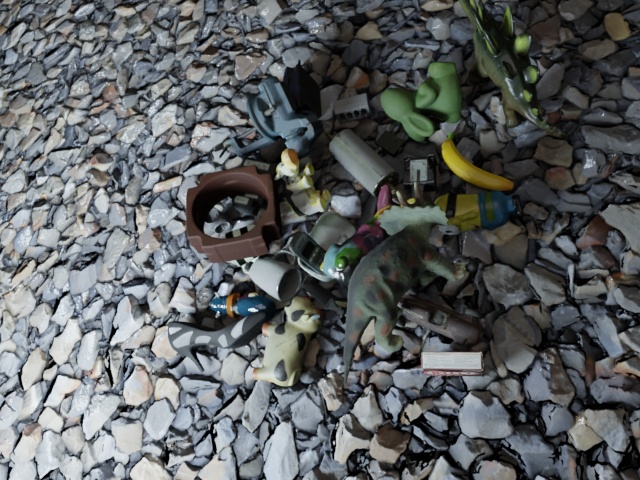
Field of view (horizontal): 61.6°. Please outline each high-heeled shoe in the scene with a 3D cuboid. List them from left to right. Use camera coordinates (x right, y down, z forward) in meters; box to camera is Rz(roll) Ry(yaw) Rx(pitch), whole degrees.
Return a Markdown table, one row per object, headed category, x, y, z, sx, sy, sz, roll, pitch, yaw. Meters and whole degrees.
| category | x | y | z | sx | sy | sz | roll | pitch | yaw |
| --- | --- | --- | --- | --- | --- | --- | --- | --- | --- |
| high-heeled shoe | -0.232 | 0.186 | 1.195 | 0.249 | 0.086 | 0.145 | -39 | 73 | 15 |

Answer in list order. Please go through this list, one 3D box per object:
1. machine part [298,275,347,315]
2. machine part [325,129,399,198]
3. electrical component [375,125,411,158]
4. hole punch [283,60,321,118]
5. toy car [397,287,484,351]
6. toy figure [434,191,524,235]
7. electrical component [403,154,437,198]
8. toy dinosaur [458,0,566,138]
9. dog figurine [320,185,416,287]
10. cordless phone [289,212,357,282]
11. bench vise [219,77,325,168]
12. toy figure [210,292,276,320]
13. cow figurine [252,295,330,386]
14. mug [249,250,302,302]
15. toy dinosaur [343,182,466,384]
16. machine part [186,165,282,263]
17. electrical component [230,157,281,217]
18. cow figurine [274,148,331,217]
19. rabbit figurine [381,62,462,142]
| category | x | y | z | sx | sy | sz | roll | pitch | yaw |
| --- | --- | --- | --- | --- | --- | --- | --- | --- | --- |
| machine part | 0.018 | 0.124 | 1.156 | 0.139 | 0.084 | 0.039 | 32 | 106 | 34 |
| machine part | 0.099 | -0.177 | 1.232 | 0.079 | 0.079 | 0.243 | -43 | 64 | -1 |
| electrical component | 0.167 | -0.223 | 1.257 | 0.063 | 0.021 | 0.094 | 40 | 86 | 26 |
| hole punch | -0.061 | -0.358 | 1.335 | 0.092 | 0.115 | 0.142 | -9 | 67 | 23 |
| toy car | 0.228 | 0.155 | 1.083 | 0.202 | 0.053 | 0.089 | 22 | 81 | 23 |
| toy figure | 0.324 | -0.061 | 1.115 | 0.180 | 0.082 | 0.089 | -12 | 56 | 19 |
| electrical component | 0.222 | -0.129 | 1.189 | 0.075 | 0.047 | 0.119 | -6 | 70 | 17 |
| toy dinosaur | 0.385 | -0.404 | 1.155 | 0.105 | 0.198 | 0.471 | -29 | 66 | 3 |
| dog figurine | 0.110 | -0.008 | 1.117 | 0.109 | 0.191 | 0.219 | 29 | 97 | 31 |
| cordless phone | -0.002 | -0.004 | 1.143 | 0.089 | 0.184 | 0.146 | 28 | 81 | 29 |
| bench vise | -0.119 | -0.250 | 1.260 | 0.241 | 0.129 | 0.223 | -22 | 109 | 25 |
| toy figure | -0.176 | 0.152 | 1.214 | 0.155 | 0.057 | 0.064 | 4 | 66 | 24 |
| cow figurine | -0.057 | 0.211 | 1.138 | 0.127 | 0.085 | 0.195 | 4 | 70 | 26 |
| mug | -0.102 | 0.071 | 1.207 | 0.107 | 0.080 | 0.109 | 19 | 82 | 32 |
| toy dinosaur | 0.128 | 0.069 | 1.010 | 0.192 | 0.131 | 0.405 | 45 | 77 | -18 |
| machine part | -0.190 | -0.057 | 1.194 | 0.201 | 0.087 | 0.201 | -11 | 58 | 3 |
| electrical component | -0.162 | -0.128 | 1.311 | 0.115 | 0.058 | 0.134 | 16 | 77 | 25 |
| cow figurine | -0.055 | -0.128 | 1.222 | 0.098 | 0.167 | 0.068 | -19 | 31 | 29 |
| rabbit figurine | 0.225 | -0.304 | 1.218 | 0.170 | 0.121 | 0.159 | -10 | 89 | -1 |
